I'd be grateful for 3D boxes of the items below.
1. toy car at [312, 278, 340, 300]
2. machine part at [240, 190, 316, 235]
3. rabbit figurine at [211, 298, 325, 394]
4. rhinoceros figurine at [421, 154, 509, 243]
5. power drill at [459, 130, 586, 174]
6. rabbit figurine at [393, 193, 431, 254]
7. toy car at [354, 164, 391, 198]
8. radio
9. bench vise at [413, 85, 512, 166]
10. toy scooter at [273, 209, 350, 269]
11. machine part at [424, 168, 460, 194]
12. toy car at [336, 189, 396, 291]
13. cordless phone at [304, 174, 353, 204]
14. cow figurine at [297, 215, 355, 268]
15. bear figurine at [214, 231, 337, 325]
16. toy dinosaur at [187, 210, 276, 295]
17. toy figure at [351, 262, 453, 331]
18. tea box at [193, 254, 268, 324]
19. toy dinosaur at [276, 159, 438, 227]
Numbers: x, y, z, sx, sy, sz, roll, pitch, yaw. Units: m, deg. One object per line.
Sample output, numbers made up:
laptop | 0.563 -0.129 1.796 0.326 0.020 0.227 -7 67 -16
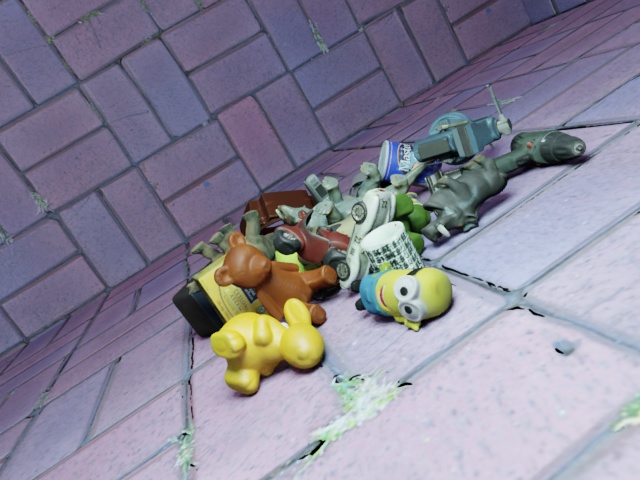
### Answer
toy car | -0.034 0.096 1.127 0.202 0.053 0.089 -6 19 37
machine part | -0.113 -0.048 1.507 0.201 0.087 0.201 -9 -28 -26
rabbit figurine | -0.064 0.173 0.879 0.173 0.121 0.162 -5 16 31
rhinoceros figurine | 0.261 -0.074 0.998 0.190 0.112 0.073 -39 -1 -7
power drill | 0.389 -0.155 1.070 0.207 0.086 0.232 -32 12 12
rabbit figurine | 0.157 -0.019 1.085 0.159 0.121 0.170 -28 -5 40
toy car | 0.157 -0.119 1.421 0.161 0.109 0.103 -50 -7 -21
radio | -0.244 0.125 1.319 0.073 0.131 0.229 -23 16 33
bench vise | 0.331 -0.239 1.191 0.224 0.128 0.240 -28 3 41
toy scooter | -0.002 -0.003 1.080 0.135 0.184 0.075 -85 19 -54
machine part | 0.308 -0.136 1.205 0.139 0.084 0.039 -18 -27 12
toy car | 0.085 0.003 0.980 0.073 0.201 0.056 -7 29 -45
cordless phone | 0.034 -0.108 1.434 0.089 0.184 0.146 -24 15 44
cow figurine | 0.038 -0.002 1.177 0.195 0.127 0.085 -29 11 -3
bear figurine | -0.082 0.067 0.977 0.132 0.195 0.120 -10 50 42
toy dinosaur | -0.166 0.038 1.313 0.105 0.198 0.471 -22 10 32
toy figure | 0.121 0.078 0.823 0.089 0.082 0.180 -40 14 -24
tea box | -0.174 0.120 1.112 0.098 0.169 0.068 -38 14 -19
toy dinosaur | 0.101 -0.075 1.297 0.405 0.192 0.131 -14 54 -3
